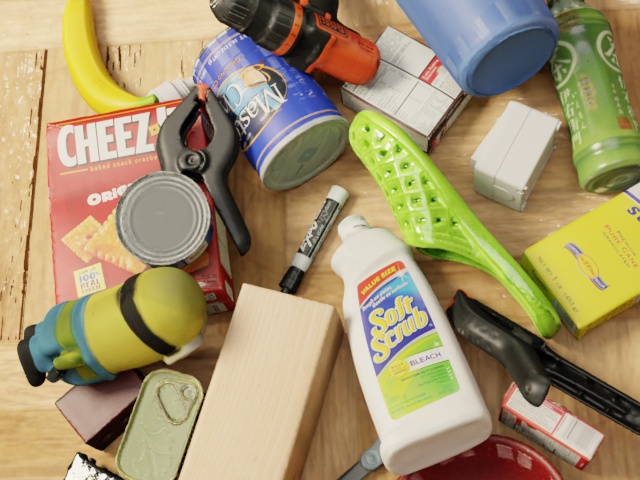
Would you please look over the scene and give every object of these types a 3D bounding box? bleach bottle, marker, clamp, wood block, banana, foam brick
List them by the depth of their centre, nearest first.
[{"bbox_3d":[0.173,0.098,0.924,0.210,0.164,0.036,37,103,44],"label":"clamp"},{"bbox_3d":[-0.052,0.156,0.961,0.091,0.090,0.206,13,73,12],"label":"wood block"},{"bbox_3d":[0.063,0.081,0.971,0.102,0.068,0.251,-22,54,-1],"label":"bleach bottle"},{"bbox_3d":[-0.197,0.151,1.002,0.078,0.053,0.051,-42,71,-7],"label":"foam brick"},{"bbox_3d":[-0.109,-0.062,1.004,0.120,0.039,0.171,14,76,0],"label":"clamp"},{"bbox_3d":[-0.007,0.001,1.050,0.020,0.020,0.121,25,75,15],"label":"marker"},{"bbox_3d":[-0.235,-0.186,1.134,0.069,0.037,0.198,-39,63,6],"label":"banana"}]

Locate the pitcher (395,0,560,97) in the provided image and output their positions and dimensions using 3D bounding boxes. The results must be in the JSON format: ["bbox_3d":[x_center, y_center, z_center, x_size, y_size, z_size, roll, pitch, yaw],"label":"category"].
[{"bbox_3d":[0.141,-0.262,1.059,0.149,0.145,0.243,-29,63,3],"label":"pitcher"}]

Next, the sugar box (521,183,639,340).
[{"bbox_3d":[0.287,0.008,0.996,0.176,0.048,0.093,-31,69,-4],"label":"sugar box"}]

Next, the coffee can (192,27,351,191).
[{"bbox_3d":[-0.049,-0.135,1.060,0.102,0.103,0.140,-33,69,-5],"label":"coffee can"}]

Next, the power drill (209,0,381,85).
[{"bbox_3d":[-0.033,-0.245,1.059,0.057,0.184,0.187,-45,38,35],"label":"power drill"}]

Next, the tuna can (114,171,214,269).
[{"bbox_3d":[-0.139,-0.016,0.957,0.086,0.034,0.086,-1,78,2],"label":"tuna can"}]

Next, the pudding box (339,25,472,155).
[{"bbox_3d":[0.090,-0.154,1.084,0.114,0.039,0.090,32,77,19],"label":"pudding box"}]

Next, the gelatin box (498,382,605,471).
[{"bbox_3d":[0.201,0.163,0.935,0.089,0.073,0.030,32,78,17],"label":"gelatin box"}]

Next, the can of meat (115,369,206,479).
[{"bbox_3d":[-0.135,0.177,0.967,0.057,0.084,0.102,14,72,12],"label":"can of meat"}]

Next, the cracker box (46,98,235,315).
[{"bbox_3d":[-0.179,-0.025,1.053,0.164,0.072,0.214,-10,69,3],"label":"cracker box"}]

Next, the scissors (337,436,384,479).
[{"bbox_3d":[0.046,0.181,0.979,0.201,0.016,0.096,-24,67,-2],"label":"scissors"}]

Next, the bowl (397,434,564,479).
[{"bbox_3d":[0.138,0.249,0.907,0.162,0.055,0.162,-11,51,13],"label":"bowl"}]
